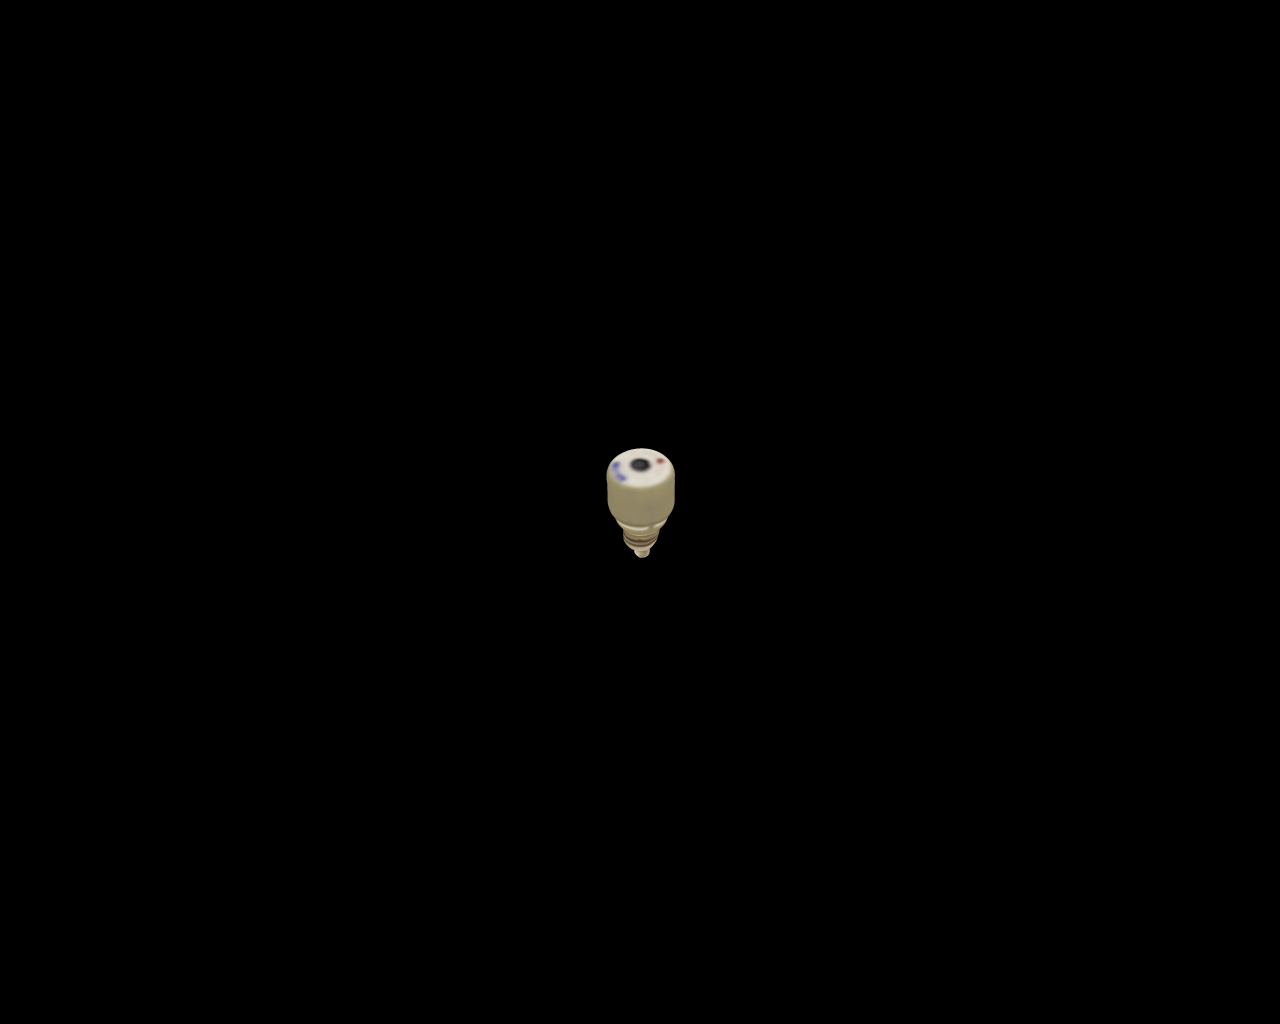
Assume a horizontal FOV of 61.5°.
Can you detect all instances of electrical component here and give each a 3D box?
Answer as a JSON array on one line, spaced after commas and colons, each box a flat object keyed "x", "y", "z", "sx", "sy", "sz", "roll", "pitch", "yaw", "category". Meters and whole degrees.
[{"x": 0.001, "y": -0.003, "z": 0.650, "sx": 0.040, "sy": 0.078, "sz": 0.040, "roll": 0, "pitch": 42, "yaw": 0, "category": "electrical component"}]
